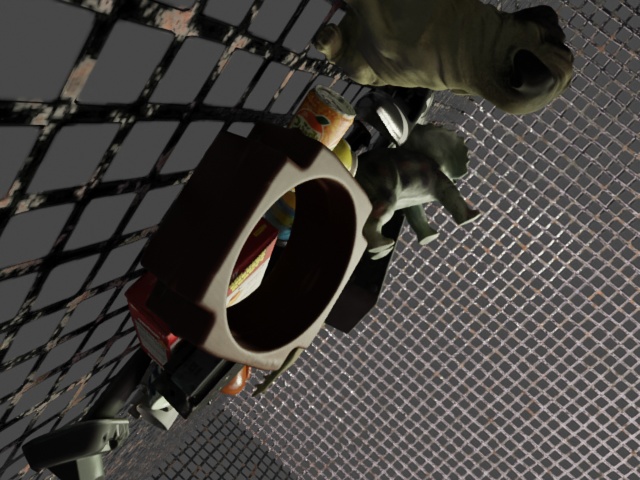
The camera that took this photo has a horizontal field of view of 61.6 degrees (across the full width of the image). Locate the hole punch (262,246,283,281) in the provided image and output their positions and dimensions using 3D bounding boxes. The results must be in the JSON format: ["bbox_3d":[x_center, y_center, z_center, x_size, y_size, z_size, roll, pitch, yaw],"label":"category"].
[{"bbox_3d":[-0.062,0.039,0.813,0.142,0.116,0.092,-52,167,13],"label":"hole punch"}]

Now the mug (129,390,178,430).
[{"bbox_3d":[-0.268,0.260,0.938,0.107,0.081,0.109,-57,174,-35],"label":"mug"}]

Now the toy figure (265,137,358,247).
[{"bbox_3d":[-0.020,-0.060,0.690,0.180,0.082,0.089,-50,175,35],"label":"toy figure"}]

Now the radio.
[{"bbox_3d":[0.073,0.035,0.932,0.229,0.073,0.131,-67,-174,-35],"label":"radio"}]

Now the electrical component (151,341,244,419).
[{"bbox_3d":[-0.124,0.138,0.611,0.115,0.058,0.134,-50,172,-4],"label":"electrical component"}]

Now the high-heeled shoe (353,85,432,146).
[{"bbox_3d":[0.125,-0.215,0.771,0.145,0.086,0.249,-53,177,10],"label":"high-heeled shoe"}]

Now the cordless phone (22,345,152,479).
[{"bbox_3d":[-0.270,0.208,0.681,0.184,0.089,0.146,-58,177,-21],"label":"cordless phone"}]

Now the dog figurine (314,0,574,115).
[{"bbox_3d":[0.103,-0.156,0.467,0.121,0.190,0.172,-49,175,-2],"label":"dog figurine"}]

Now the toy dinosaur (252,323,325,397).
[{"bbox_3d":[-0.023,0.130,1.080,0.198,0.105,0.471,-34,-168,22],"label":"toy dinosaur"}]

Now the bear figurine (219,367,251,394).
[{"bbox_3d":[-0.191,0.218,1.131,0.120,0.132,0.195,26,73,-50],"label":"bear figurine"}]

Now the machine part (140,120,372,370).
[{"bbox_3d":[-0.050,0.009,0.501,0.201,0.087,0.201,-59,150,-6],"label":"machine part"}]

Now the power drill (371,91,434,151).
[{"bbox_3d":[0.112,-0.168,0.996,0.207,0.086,0.232,-54,176,-23],"label":"power drill"}]

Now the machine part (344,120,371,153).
[{"bbox_3d":[0.024,-0.122,0.807,0.139,0.039,0.084,-45,167,-18],"label":"machine part"}]

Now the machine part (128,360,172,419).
[{"bbox_3d":[-0.213,0.191,0.876,0.243,0.079,0.079,-45,172,-30],"label":"machine part"}]

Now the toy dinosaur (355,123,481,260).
[{"bbox_3d":[0.109,-0.080,0.835,0.405,0.192,0.131,-12,163,-38],"label":"toy dinosaur"}]
